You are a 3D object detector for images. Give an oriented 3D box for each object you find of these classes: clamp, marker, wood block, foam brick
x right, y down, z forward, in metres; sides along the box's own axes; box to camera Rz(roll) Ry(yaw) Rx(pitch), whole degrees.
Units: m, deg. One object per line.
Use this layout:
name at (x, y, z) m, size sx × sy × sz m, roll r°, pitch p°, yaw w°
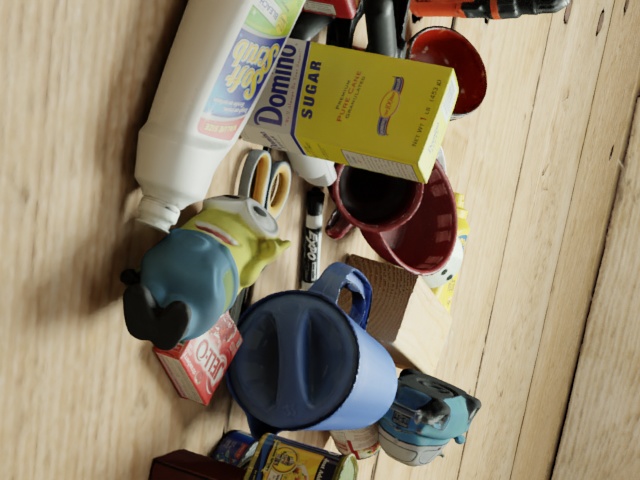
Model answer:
clamp at (0.062, -0.180, 1.023) m, size 0.164 × 0.036 × 0.210 m, roll -64°, pitch 163°, yaw -54°
clamp at (0.021, -0.217, 1.022) m, size 0.171 × 0.039 × 0.120 m, roll -64°, pitch 157°, yaw -25°
marker at (-0.007, 0.001, 1.119) m, size 0.020 × 0.020 × 0.121 m, roll -39°, pitch 138°, yaw -55°
wood block at (0.090, 0.098, 1.316) m, size 0.090 × 0.091 × 0.206 m, roll -69°, pitch 157°, yaw -12°
foam brick at (-0.107, 0.225, 0.950) m, size 0.053 × 0.078 × 0.051 m, roll 0°, pitch 102°, yaw -67°

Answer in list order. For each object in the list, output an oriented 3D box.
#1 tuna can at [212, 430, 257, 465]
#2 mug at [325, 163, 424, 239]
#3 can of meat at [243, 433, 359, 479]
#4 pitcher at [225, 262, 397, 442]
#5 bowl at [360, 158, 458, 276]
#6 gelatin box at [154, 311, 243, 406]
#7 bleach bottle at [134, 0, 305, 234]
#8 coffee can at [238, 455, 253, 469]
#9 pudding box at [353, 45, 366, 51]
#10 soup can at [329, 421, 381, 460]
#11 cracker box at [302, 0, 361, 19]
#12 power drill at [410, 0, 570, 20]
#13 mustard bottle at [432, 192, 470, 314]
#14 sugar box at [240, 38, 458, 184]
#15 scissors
tuna can at (-0.082, 0.236, 1.073) m, size 0.086 × 0.034 × 0.086 m, roll -47°, pitch 145°, yaw -49°
mug at (0.045, -0.050, 1.105) m, size 0.117 × 0.093 × 0.081 m, roll -55°, pitch -167°, yaw 2°
can of meat at (-0.023, 0.227, 0.936) m, size 0.057 × 0.084 × 0.102 m, roll 71°, pitch 37°, yaw -56°
pitcher at (0.009, 0.126, 1.098) m, size 0.145 × 0.149 × 0.242 m, roll 69°, pitch 10°, yaw 17°
bowl at (0.090, -0.034, 1.229) m, size 0.161 × 0.055 × 0.162 m, roll 15°, pitch 68°, yaw -44°
gelatin box at (-0.104, 0.093, 0.935) m, size 0.073 × 0.030 × 0.089 m, roll -61°, pitch 154°, yaw -29°
bleach bottle at (-0.079, -0.124, 0.819) m, size 0.251 × 0.068 × 0.102 m, roll -69°, pitch 156°, yaw -7°
coffee can at (-0.024, 0.265, 1.043) m, size 0.103 × 0.103 × 0.140 m, roll -70°, pitch 157°, yaw -11°
pudding box at (0.056, -0.155, 1.145) m, size 0.113 × 0.039 × 0.090 m, roll -2°, pitch 107°, yaw -64°
soup can at (0.040, 0.217, 1.306) m, size 0.068 × 0.069 × 0.102 m, roll -62°, pitch 154°, yaw -28°
cracker box at (0.004, -0.316, 0.879) m, size 0.164 × 0.072 × 0.213 m, roll -67°, pitch 155°, yaw -22°
power drill at (0.191, -0.338, 1.181) m, size 0.057 × 0.185 × 0.187 m, roll 6°, pitch 89°, yaw -67°
mustard bottle at (0.171, 0.027, 1.504) m, size 0.096 × 0.058 × 0.191 m, roll 6°, pitch 98°, yaw -66°
sugar box at (0.020, -0.114, 0.904) m, size 0.048 × 0.176 × 0.093 m, roll 56°, pitch 52°, yaw -63°
scissors at (-0.060, 0.009, 1.006) m, size 0.096 × 0.016 × 0.202 m, roll -30°, pitch 131°, yaw -59°
